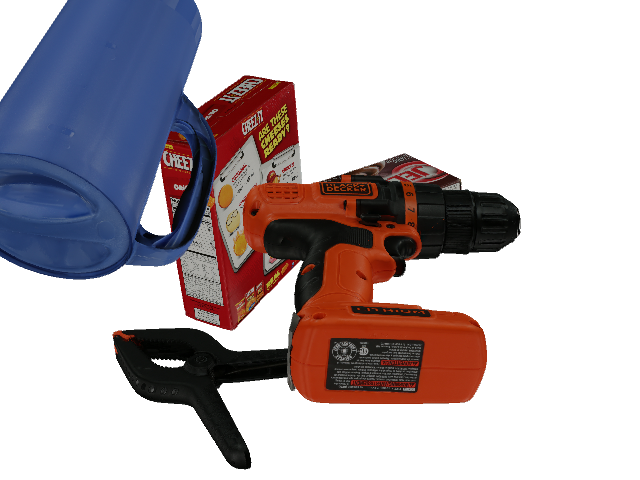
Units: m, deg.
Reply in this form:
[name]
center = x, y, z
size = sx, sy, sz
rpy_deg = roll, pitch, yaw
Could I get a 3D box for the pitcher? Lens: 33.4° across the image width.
[pitcher]
center = -0.162, -0.096, 0.812
size = 0.145, 0.242, 0.149
rpy_deg = -5, -42, 24

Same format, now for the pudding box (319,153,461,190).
[pudding box]
center = 0.057, -0.037, 0.953
size = 0.113, 0.039, 0.090
rpy_deg = -22, 27, -22

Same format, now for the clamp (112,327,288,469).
[clamp]
center = -0.098, 0.120, 0.980
size = 0.210, 0.036, 0.164
rpy_deg = 20, 37, 31

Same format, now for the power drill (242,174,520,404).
[power drill]
center = 0.046, 0.022, 0.645
size = 0.184, 0.057, 0.187
rpy_deg = 0, 29, -4

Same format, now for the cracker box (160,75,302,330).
[cracker box]
center = -0.087, -0.041, 1.111
size = 0.072, 0.214, 0.164
rpy_deg = 13, 36, 26
